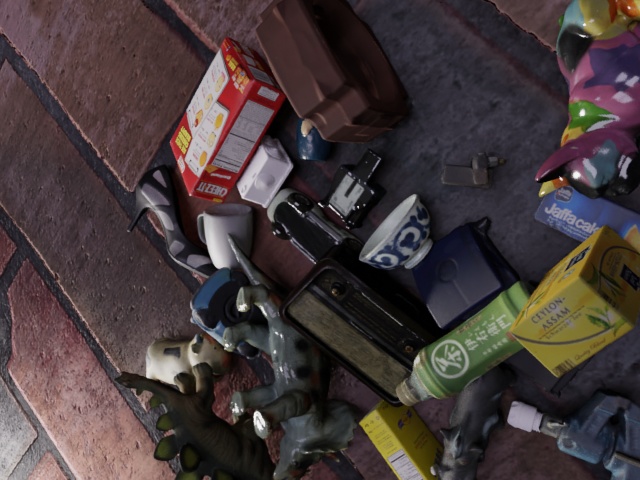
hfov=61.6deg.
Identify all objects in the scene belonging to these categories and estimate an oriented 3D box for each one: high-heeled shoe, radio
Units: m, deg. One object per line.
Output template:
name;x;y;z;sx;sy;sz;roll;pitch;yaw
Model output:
high-heeled shoe;-0.241;-0.030;0.991;0.249;0.086;0.145;30;80;5
radio;0.068;0.120;0.783;0.229;0.073;0.131;38;114;0

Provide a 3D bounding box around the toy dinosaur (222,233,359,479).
toy dinosaur;-0.045;0.183;0.855;0.131;0.192;0.404;-22;69;50

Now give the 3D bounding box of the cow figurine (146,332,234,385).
cow figurine;-0.242;0.220;1.002;0.195;0.085;0.127;-1;103;30

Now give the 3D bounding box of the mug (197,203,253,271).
mug;-0.167;-0.004;0.930;0.110;0.081;0.107;7;109;23

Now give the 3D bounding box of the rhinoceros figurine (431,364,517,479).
rhinoceros figurine;0.210;0.252;0.732;0.073;0.112;0.190;16;96;24

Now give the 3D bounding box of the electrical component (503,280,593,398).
electrical component;0.296;0.117;0.696;0.115;0.058;0.134;33;112;20

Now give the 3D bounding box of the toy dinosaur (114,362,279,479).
toy dinosaur;-0.143;0.361;0.897;0.471;0.199;0.105;36;129;-15

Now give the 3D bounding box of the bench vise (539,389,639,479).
bench vise;0.359;0.311;0.638;0.224;0.129;0.240;18;87;8

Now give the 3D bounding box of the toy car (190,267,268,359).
toy car;-0.152;0.126;0.926;0.161;0.109;0.103;47;155;-18

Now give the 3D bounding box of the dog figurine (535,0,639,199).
dog figurine;0.300;-0.152;0.596;0.192;0.108;0.219;44;98;23

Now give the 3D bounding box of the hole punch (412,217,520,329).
hole punch;0.191;0.049;0.731;0.142;0.092;0.116;-45;71;30

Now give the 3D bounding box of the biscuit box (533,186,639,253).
biscuit box;0.362;-0.008;0.638;0.203;0.063;0.059;30;109;23

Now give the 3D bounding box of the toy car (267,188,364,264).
toy car;-0.002;-0.003;0.850;0.202;0.056;0.073;41;113;16

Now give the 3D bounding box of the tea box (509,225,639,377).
tea box;0.278;0.058;0.567;0.068;0.169;0.098;46;126;13

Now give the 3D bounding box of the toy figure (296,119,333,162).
toy figure;-0.006;-0.198;0.823;0.058;0.064;0.154;2;94;-5

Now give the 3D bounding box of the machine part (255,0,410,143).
machine part;0.020;-0.231;0.722;0.087;0.201;0.201;-30;82;32

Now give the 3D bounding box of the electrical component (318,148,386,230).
electrical component;0.057;-0.082;0.809;0.075;0.048;0.119;38;113;19

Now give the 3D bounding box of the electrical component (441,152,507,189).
electrical component;0.201;-0.091;0.702;0.078;0.102;0.045;11;98;18
